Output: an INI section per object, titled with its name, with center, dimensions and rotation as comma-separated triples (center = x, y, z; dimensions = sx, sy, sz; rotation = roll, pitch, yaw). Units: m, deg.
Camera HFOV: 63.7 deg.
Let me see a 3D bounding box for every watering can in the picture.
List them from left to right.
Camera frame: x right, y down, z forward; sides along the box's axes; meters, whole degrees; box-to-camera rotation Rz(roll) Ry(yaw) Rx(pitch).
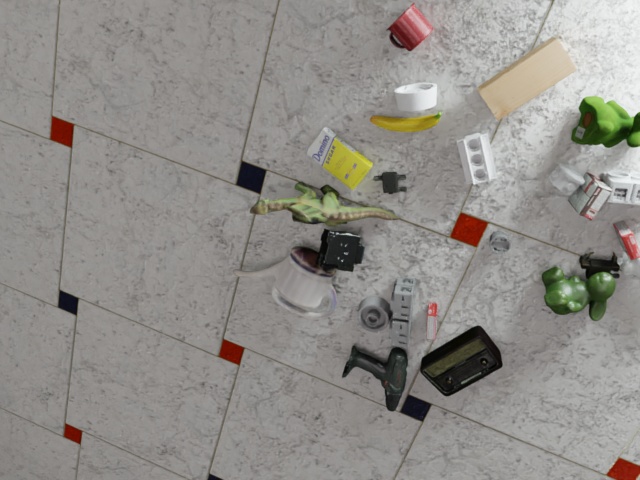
[watering can]
center = -0.093, 0.114, 1.609
dimensions = 0.348, 0.106, 0.220
rotation = 27, 114, 3

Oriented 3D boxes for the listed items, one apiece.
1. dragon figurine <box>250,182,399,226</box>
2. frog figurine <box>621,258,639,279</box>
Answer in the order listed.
[dragon figurine]
center = 0.004, -0.073, 1.442
dimensions = 0.411, 0.246, 0.120
rotation = 8, 109, 14
[frog figurine]
center = 0.870, 0.062, 1.323
dimensions = 0.159, 0.126, 0.134
rotation = -10, 128, 7
